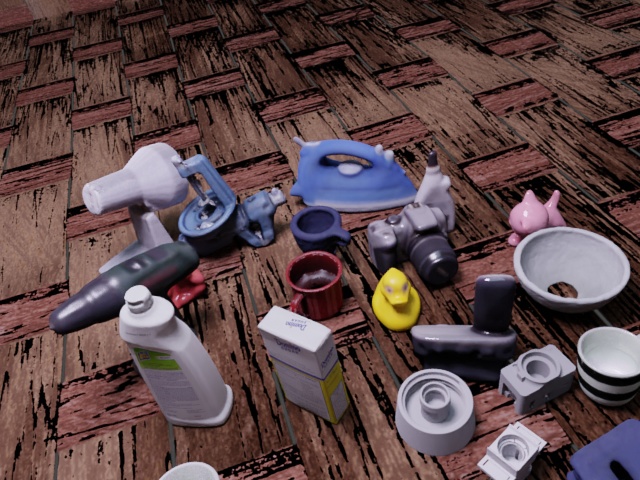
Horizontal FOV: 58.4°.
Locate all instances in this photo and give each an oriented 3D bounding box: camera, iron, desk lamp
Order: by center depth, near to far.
[{"bbox_3d":[0.165,0.009,0.977,0.143,0.101,0.136,-16,42,-7],"label":"camera"},{"bbox_3d":[-0.330,-0.048,1.050,0.117,0.214,0.204,22,50,31],"label":"desk lamp"},{"bbox_3d":[0.068,-0.141,1.133,0.257,0.142,0.118,3,43,14],"label":"iron"}]

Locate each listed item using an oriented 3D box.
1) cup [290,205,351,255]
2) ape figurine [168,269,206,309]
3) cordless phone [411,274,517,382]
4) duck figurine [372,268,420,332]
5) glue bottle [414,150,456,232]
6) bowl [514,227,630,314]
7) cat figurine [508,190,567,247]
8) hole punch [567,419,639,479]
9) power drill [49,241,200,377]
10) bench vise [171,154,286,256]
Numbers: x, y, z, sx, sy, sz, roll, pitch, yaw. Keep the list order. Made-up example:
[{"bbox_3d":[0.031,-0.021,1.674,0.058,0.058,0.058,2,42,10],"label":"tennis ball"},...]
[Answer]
[{"bbox_3d":[0.009,0.004,1.017,0.117,0.095,0.092,21,50,30],"label":"cup"},{"bbox_3d":[-0.241,0.064,1.000,0.077,0.092,0.076,-1,42,10],"label":"ape figurine"},{"bbox_3d":[0.200,0.108,0.796,0.147,0.185,0.094,-3,42,8],"label":"cordless phone"},{"bbox_3d":[0.120,0.082,0.915,0.077,0.086,0.104,-9,41,1],"label":"duck figurine"},{"bbox_3d":[0.203,-0.085,1.020,0.078,0.173,0.037,-6,42,5],"label":"glue bottle"},{"bbox_3d":[0.388,0.059,0.898,0.167,0.075,0.167,-5,42,5],"label":"bowl"},{"bbox_3d":[0.369,-0.039,0.978,0.128,0.118,0.067,-32,46,-23],"label":"cat figurine"},{"bbox_3d":[0.350,0.277,0.649,0.101,0.091,0.108,-19,42,-10],"label":"hole punch"},{"bbox_3d":[-0.266,0.115,0.860,0.075,0.209,0.230,22,51,31],"label":"power drill"},{"bbox_3d":[-0.178,-0.080,1.053,0.208,0.220,0.121,-26,44,-18],"label":"bench vise"}]
